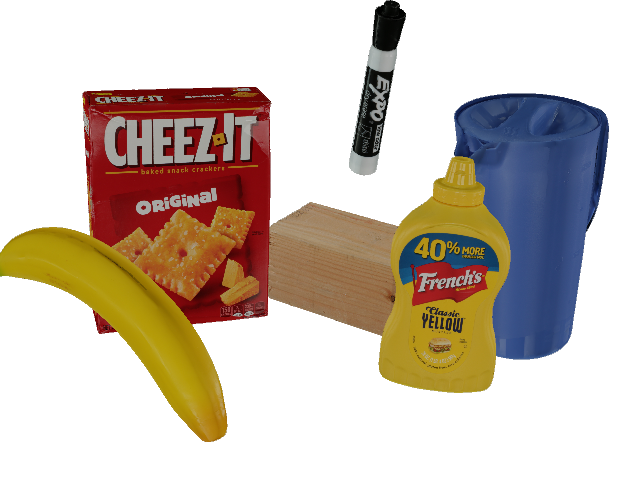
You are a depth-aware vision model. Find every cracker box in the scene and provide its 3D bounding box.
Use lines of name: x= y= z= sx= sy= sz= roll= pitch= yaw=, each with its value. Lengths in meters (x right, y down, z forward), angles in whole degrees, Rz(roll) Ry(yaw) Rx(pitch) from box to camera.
cracker box: x=-0.130 y=-0.028 z=0.982 sx=0.164 sy=0.214 sz=0.072 roll=-4 pitch=20 yaw=-16

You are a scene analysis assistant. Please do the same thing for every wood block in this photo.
wood block: x=0.053 y=0.036 z=1.144 sx=0.206 sy=0.091 sz=0.090 roll=17 pitch=29 yaw=28

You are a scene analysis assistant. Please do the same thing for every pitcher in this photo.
pitcher: x=0.203 y=-0.015 z=1.032 sx=0.149 sy=0.243 sz=0.145 roll=1 pitch=27 yaw=8

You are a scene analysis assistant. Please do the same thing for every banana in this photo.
banana: x=-0.127 y=0.044 z=0.657 sx=0.198 sy=0.070 sz=0.037 roll=32 pitch=29 yaw=18

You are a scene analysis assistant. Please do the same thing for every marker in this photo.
marker: x=0.035 y=-0.094 z=0.670 sx=0.020 sy=0.121 sz=0.020 roll=5 pitch=40 yaw=-5

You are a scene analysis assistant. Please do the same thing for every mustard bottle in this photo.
mustard bottle: x=0.104 y=0.026 z=0.867 sx=0.096 sy=0.192 sz=0.058 roll=7 pitch=18 yaw=6
